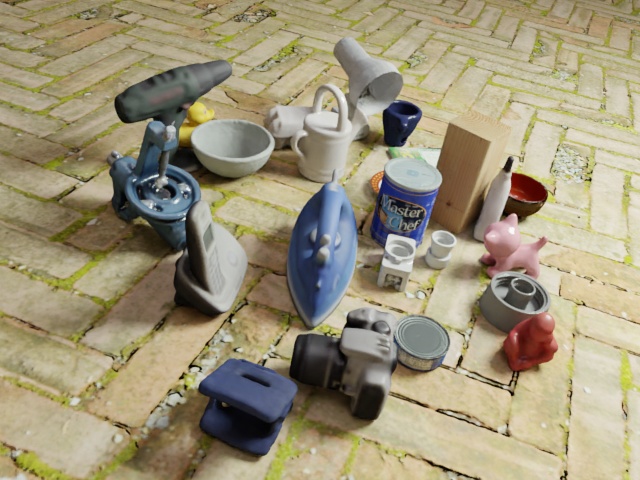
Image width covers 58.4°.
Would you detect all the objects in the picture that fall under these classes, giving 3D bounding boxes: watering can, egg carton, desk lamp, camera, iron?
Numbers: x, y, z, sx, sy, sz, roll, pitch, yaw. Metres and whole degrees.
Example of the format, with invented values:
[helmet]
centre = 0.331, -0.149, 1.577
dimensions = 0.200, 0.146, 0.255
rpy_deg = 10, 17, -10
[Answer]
[watering can]
centre = 0.019, -0.226, 1.166
dimensions = 0.100, 0.194, 0.173
rpy_deg = 27, 42, 21
[egg carton]
centre = -0.049, -0.251, 1.281
dimensions = 0.150, 0.069, 0.107
rpy_deg = -3, 40, -15
[desk lamp]
centre = 0.079, -0.332, 1.294
dimensions = 0.118, 0.213, 0.202
rpy_deg = -18, 46, -30
[camera]
centre = 0.033, 0.151, 0.780
dimensions = 0.137, 0.101, 0.143
rpy_deg = 11, 39, 1
[iron]
centre = 0.008, 0.003, 0.924
dimensions = 0.118, 0.141, 0.258
rpy_deg = 9, 39, -1

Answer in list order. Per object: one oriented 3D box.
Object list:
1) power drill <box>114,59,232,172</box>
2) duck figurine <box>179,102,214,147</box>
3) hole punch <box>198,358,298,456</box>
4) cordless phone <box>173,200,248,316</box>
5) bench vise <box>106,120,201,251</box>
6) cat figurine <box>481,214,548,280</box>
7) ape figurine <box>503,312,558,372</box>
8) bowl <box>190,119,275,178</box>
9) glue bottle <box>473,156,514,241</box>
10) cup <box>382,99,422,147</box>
[power drill]
centre = -0.273, -0.233, 1.099
dimensions = 0.230, 0.208, 0.075
rpy_deg = -22, 48, -33
[duck figurine]
centre = -0.269, -0.250, 1.219
dimensions = 0.105, 0.086, 0.077
rpy_deg = -16, 46, -29
[hole punch]
centre = -0.089, 0.192, 0.711
dimensions = 0.108, 0.091, 0.101
rpy_deg = 19, 40, 11
[cordless phone]
centre = -0.160, 0.005, 0.850
dimensions = 0.094, 0.185, 0.147
rpy_deg = 10, 39, 1
[bench vise]
centre = -0.286, -0.106, 0.931
dimensions = 0.207, 0.220, 0.122
rpy_deg = 20, 40, 13
[cat figurine]
centre = 0.337, 0.010, 1.007
dimensions = 0.128, 0.118, 0.067
rpy_deg = 5, 39, -6
[ape figurine]
centre = 0.320, 0.145, 0.857
dimensions = 0.077, 0.092, 0.076
rpy_deg = 18, 39, 10
[bowl]
centre = -0.177, -0.175, 1.155
dimensions = 0.167, 0.075, 0.167
rpy_deg = 6, 39, -5
[glue bottle]
centre = 0.331, -0.082, 1.074
dimensions = 0.037, 0.173, 0.078
rpy_deg = 16, 39, 8
[cup]
centre = 0.183, -0.257, 1.319
dimensions = 0.091, 0.095, 0.117
rpy_deg = 7, 39, -4
